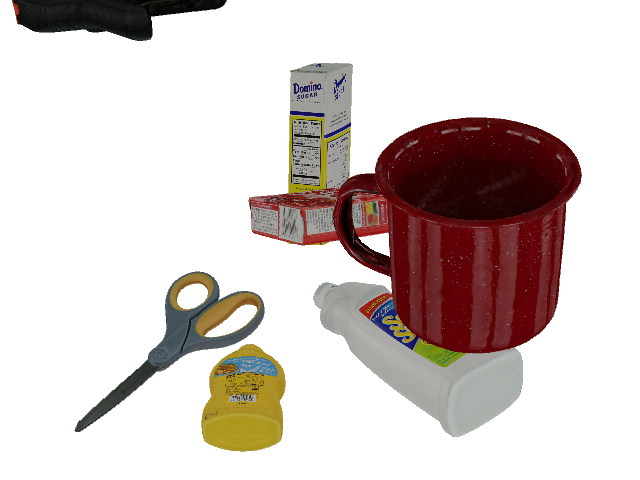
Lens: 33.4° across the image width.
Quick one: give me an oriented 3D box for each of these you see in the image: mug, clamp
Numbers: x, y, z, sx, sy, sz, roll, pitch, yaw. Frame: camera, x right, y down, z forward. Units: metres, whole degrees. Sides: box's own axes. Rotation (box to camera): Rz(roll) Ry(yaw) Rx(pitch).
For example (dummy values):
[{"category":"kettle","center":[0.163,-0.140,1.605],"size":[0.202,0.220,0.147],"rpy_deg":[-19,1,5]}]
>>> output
[{"category":"mug","center":[0.062,-0.002,0.512],"size":[0.117,0.081,0.093],"rpy_deg":[7,37,16]},{"category":"clamp","center":[-0.159,-0.182,0.821],"size":[0.172,0.039,0.120],"rpy_deg":[13,24,32]}]

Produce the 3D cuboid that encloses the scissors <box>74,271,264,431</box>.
[{"category":"scissors","center":[-0.141,0.085,0.915],"size":[0.201,0.016,0.096],"rpy_deg":[-26,51,-28]}]

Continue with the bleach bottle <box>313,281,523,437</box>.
[{"category":"bleach bottle","center":[0.075,0.099,1.049],"size":[0.102,0.068,0.251],"rpy_deg":[-22,31,-32]}]

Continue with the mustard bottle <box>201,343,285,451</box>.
[{"category":"mustard bottle","center":[-0.093,0.186,1.340],"size":[0.096,0.058,0.191],"rpy_deg":[-2,26,1]}]

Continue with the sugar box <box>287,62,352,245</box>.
[{"category":"sugar box","center":[-0.001,-0.090,1.090],"size":[0.048,0.176,0.093],"rpy_deg":[4,14,17]}]

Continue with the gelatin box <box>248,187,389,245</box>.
[{"category":"gelatin box","center":[-0.001,-0.019,0.774],"size":[0.073,0.030,0.089],"rpy_deg":[-8,10,-27]}]
